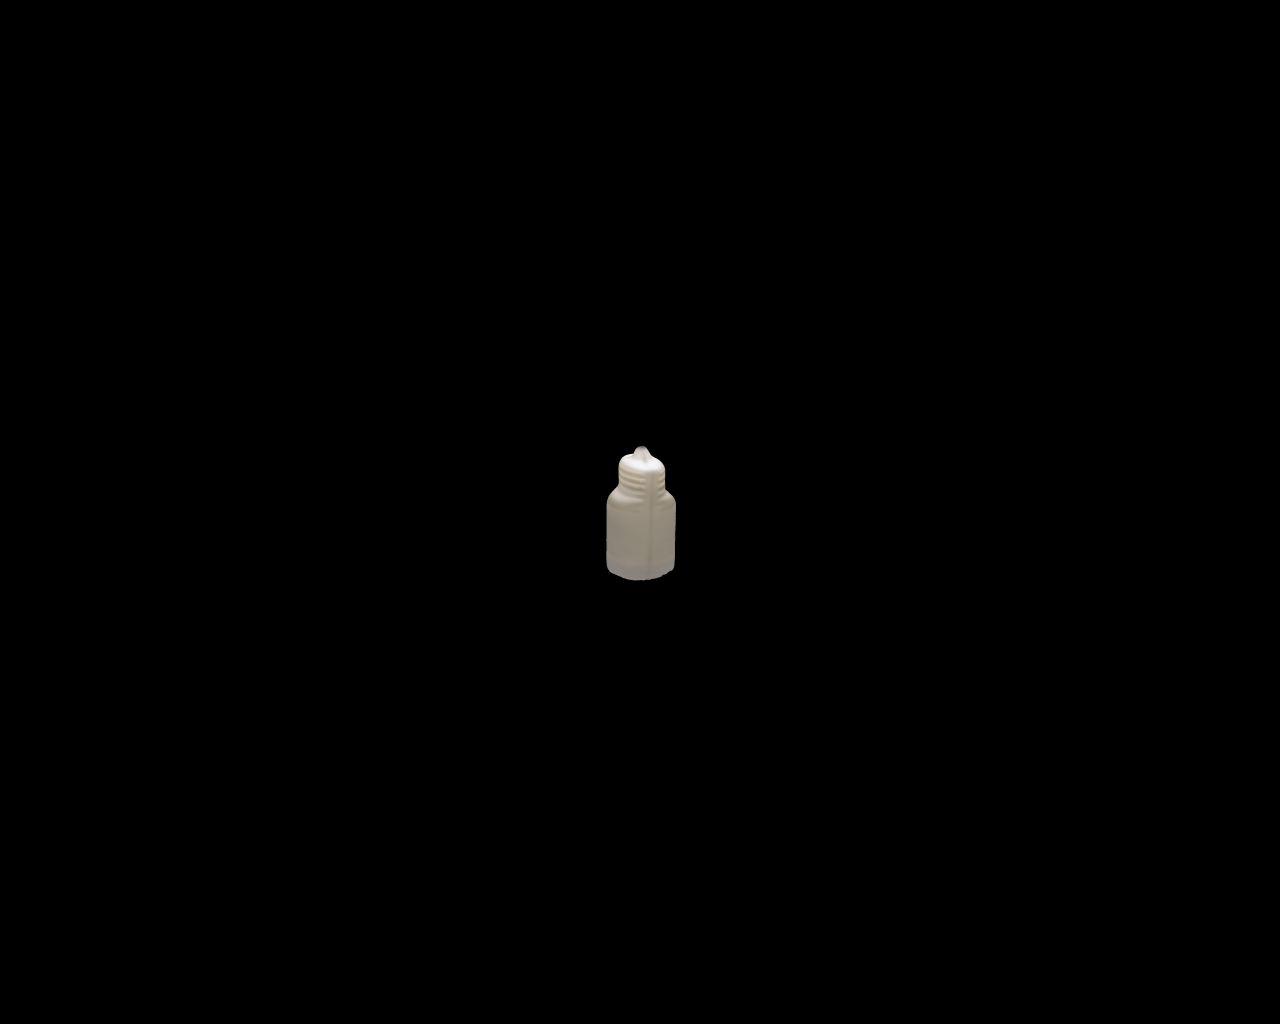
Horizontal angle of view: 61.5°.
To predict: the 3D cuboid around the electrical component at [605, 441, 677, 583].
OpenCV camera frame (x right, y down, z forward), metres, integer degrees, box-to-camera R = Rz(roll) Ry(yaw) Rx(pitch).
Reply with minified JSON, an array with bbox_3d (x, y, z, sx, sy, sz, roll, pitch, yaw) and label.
[{"bbox_3d":[0.001,-0.003,0.650,0.043,0.080,0.043,0,19,0],"label":"electrical component"}]
